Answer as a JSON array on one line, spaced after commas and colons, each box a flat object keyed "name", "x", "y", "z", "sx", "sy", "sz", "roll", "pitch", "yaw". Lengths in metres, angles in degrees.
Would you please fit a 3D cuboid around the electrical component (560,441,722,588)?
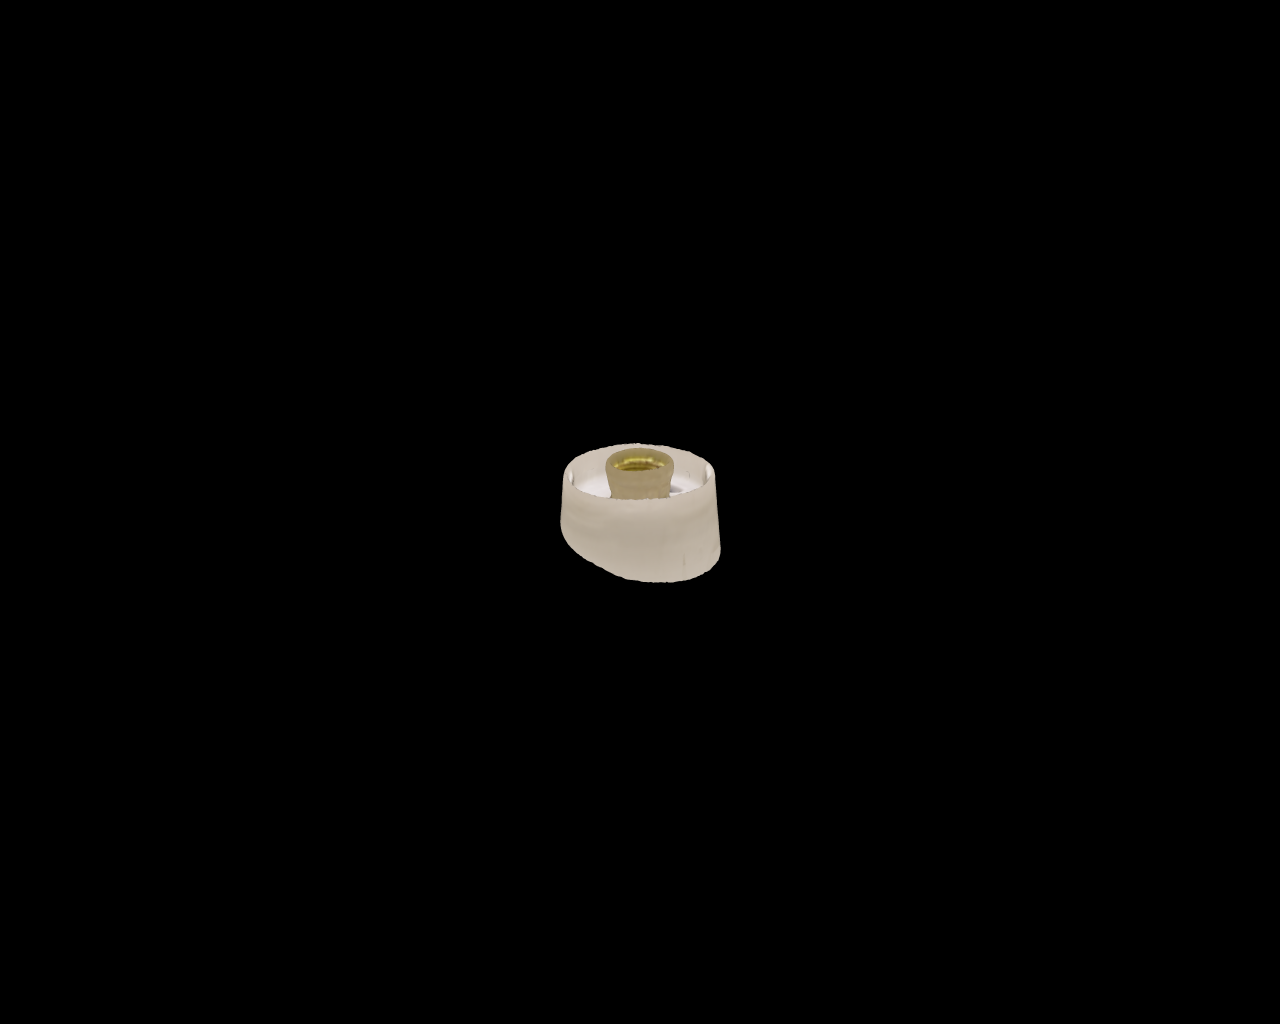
[{"name": "electrical component", "x": 0.001, "y": -0.003, "z": 0.650, "sx": 0.099, "sy": 0.064, "sz": 0.099, "roll": 0, "pitch": 24, "yaw": 0}]
